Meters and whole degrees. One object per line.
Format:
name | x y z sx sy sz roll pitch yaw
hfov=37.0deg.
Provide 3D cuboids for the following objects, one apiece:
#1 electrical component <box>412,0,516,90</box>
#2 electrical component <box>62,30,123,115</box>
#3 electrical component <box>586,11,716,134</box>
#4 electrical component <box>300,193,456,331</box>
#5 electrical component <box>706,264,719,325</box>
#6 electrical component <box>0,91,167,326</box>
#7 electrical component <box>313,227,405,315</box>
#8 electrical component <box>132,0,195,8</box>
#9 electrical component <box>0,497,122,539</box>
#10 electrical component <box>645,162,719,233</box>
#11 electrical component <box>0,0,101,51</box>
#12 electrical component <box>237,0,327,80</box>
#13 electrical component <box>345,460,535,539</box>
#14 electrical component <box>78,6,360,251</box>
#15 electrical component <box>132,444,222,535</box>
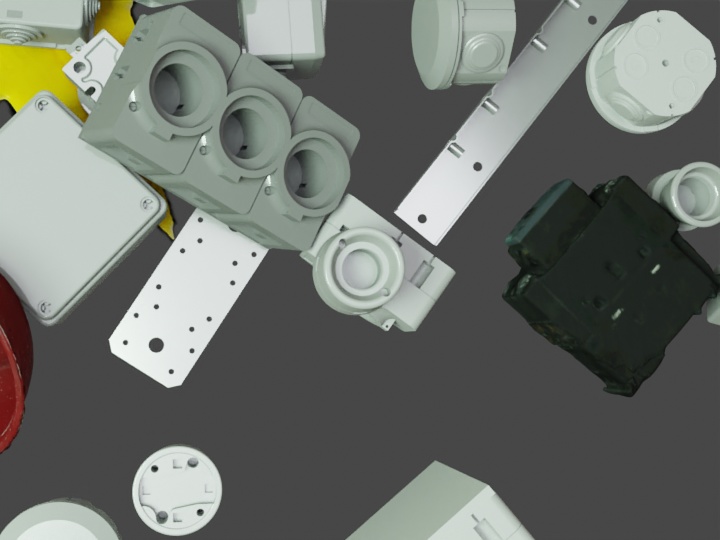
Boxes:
electrical component | 0.068 -0.162 0.725 0.051 0.080 0.080 -3 87 -14
electrical component | -0.162 -0.121 0.700 0.066 0.055 0.048 43 82 -4
electrical component | 0.205 -0.139 0.757 0.080 0.051 0.080 1 86 -8
electrical component | 0.008 0.000 0.720 0.089 0.050 0.055 36 82 -4
electrical component | 0.280 -0.005 0.757 0.047 0.065 0.076 15 55 -7
electrical component | -0.198 -0.038 0.689 0.109 0.056 0.108 44 82 -4
electrical component | 0.000 0.000 0.668 0.055 0.047 0.055 0 86 -7
electrical component | -0.130 -0.206 0.653 0.109 0.109 0.056 11 84 -50
electrical component | -0.189 0.184 0.679 0.080 0.051 0.080 1 86 -8
electrical component | 0.228 -0.049 0.752 0.045 0.055 0.045 1 86 -8
electrical component | -0.219 -0.195 0.701 0.100 0.048 0.099 3 86 -8
electrical component | -0.051 -0.166 0.716 0.061 0.062 0.096 -4 87 -8
electrical component | 0.048 0.177 0.664 0.089 0.150 0.061 -40 91 -9
electrical component | -0.082 -0.084 0.672 0.150 0.062 0.089 31 76 -32
electrical component | -0.117 0.139 0.694 0.055 0.047 0.055 1 86 -8
